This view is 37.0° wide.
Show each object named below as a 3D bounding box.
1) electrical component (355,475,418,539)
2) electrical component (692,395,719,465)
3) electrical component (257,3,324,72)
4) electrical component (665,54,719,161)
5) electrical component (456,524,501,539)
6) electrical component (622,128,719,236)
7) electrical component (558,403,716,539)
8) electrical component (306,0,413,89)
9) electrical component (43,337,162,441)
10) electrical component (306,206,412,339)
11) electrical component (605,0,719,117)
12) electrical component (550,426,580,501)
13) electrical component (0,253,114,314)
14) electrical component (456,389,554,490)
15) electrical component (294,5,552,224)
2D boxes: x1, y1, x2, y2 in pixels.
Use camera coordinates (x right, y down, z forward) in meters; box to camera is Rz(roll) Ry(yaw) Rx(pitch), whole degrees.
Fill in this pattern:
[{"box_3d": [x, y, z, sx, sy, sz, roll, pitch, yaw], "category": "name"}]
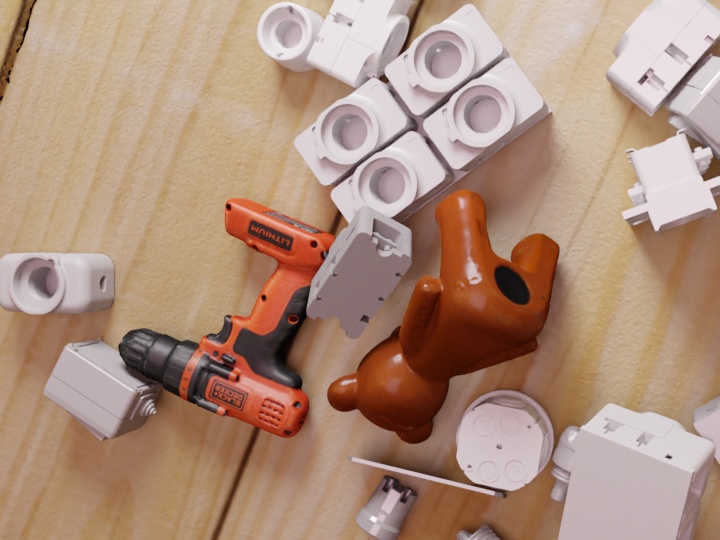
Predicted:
[{"box_3d": [0.024, 0.206, 0.929, 0.040, 0.040, 0.046, 30, 93, 12], "category": "electrical component"}, {"box_3d": [0.337, 0.155, 0.831, 0.089, 0.062, 0.150, -34, 84, 14], "category": "electrical component"}, {"box_3d": [-0.058, -0.202, 0.930, 0.055, 0.047, 0.055, 1, 92, 15], "category": "electrical component"}, {"box_3d": [0.289, -0.111, 0.824, 0.096, 0.061, 0.061, 38, 102, -8], "category": "electrical component"}, {"box_3d": [0.112, 0.251, 0.903, 0.081, 0.043, 0.043, 45, 103, 23], "category": "electrical component"}, {"box_3d": [0.236, -0.064, 0.818, 0.079, 0.121, 0.063, -21, 84, 15], "category": "electrical component"}, {"box_3d": [0.212, 0.191, 0.840, 0.089, 0.062, 0.150, 20, 117, 30], "category": "electrical component"}, {"box_3d": [0.004, -0.201, 0.911, 0.056, 0.050, 0.089, 29, 99, 13], "category": "electrical component"}, {"box_3d": [-0.230, 0.114, 0.981, 0.096, 0.062, 0.061, 30, 100, 12], "category": "electrical component"}, {"box_3d": [0.000, 0.000, 0.870, 0.050, 0.055, 0.089, 28, 117, -12], "category": "electrical component"}, {"box_3d": [0.239, -0.175, 0.849, 0.056, 0.050, 0.089, 42, 102, 10], "category": "electrical component"}, {"box_3d": [0.174, 0.162, 0.889, 0.035, 0.035, 0.061, 24, 100, 13], "category": "electrical component"}, {"box_3d": [-0.284, 0.012, 0.993, 0.095, 0.059, 0.053, 1, 92, 15], "category": "electrical component"}, {"box_3d": [0.119, 0.142, 0.894, 0.080, 0.051, 0.080, 1, 92, 15], "category": "electrical component"}, {"box_3d": [0.050, -0.120, 0.897, 0.186, 0.060, 0.105, -36, 83, 14], "category": "electrical component"}]
